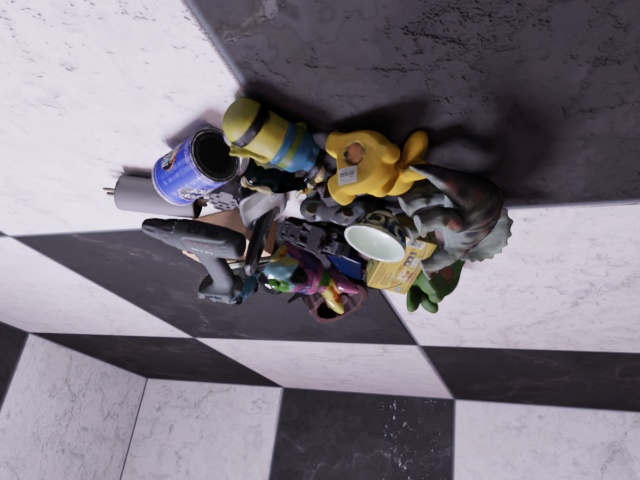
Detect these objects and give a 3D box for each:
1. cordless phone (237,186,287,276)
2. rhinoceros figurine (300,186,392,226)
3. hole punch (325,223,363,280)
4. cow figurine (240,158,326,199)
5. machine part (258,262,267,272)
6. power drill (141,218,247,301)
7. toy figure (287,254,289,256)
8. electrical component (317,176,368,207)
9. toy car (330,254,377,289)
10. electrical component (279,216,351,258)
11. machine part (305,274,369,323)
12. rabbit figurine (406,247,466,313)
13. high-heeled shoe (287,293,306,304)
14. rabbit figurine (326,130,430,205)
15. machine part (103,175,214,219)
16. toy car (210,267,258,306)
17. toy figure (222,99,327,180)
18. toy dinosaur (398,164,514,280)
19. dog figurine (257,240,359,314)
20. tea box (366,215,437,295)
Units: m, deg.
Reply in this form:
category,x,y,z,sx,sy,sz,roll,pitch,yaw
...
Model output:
category,x,y,z,sx,sy,sz,roll,pitch,yaw
cordless phone,-0.128,-0.032,1.061,0.089,0.184,0.146,11,155,4
rhinoceros figurine,0.052,-0.054,1.089,0.190,0.073,0.112,8,154,1
hole punch,0.060,0.029,1.247,0.116,0.092,0.142,8,158,10
cow figurine,-0.063,-0.117,0.965,0.167,0.098,0.068,15,150,-27
machine part,-0.113,0.093,1.491,0.084,0.039,0.138,-20,142,36
power drill,-0.260,0.036,1.179,0.232,0.086,0.207,5,130,18
toy figure,-0.064,0.065,1.399,0.064,0.058,0.154,-27,157,-15
electrical component,0.044,-0.093,1.005,0.102,0.078,0.045,-14,135,18
toy car,0.119,0.084,1.386,0.202,0.053,0.089,23,148,-26
electrical component,-0.002,-0.003,1.143,0.134,0.058,0.115,22,-172,34
machine part,0.045,0.156,1.474,0.179,0.056,0.179,-17,146,-12
rabbit figurine,0.256,0.095,1.280,0.121,0.159,0.170,6,172,-19
high-heeled shoe,0.005,0.150,1.572,0.145,0.086,0.248,-39,155,18
rabbit figurine,0.111,-0.127,0.908,0.162,0.122,0.173,-20,158,29
machine part,-0.336,-0.090,1.128,0.243,0.079,0.079,7,155,4
toy car,-0.238,0.109,1.476,0.109,0.161,0.102,9,112,19
toy figure,-0.073,-0.168,0.883,0.180,0.082,0.089,24,132,-15
toy dinosaur,0.241,-0.047,0.904,0.192,0.131,0.404,-26,160,0
dog figurine,-0.021,0.099,1.270,0.219,0.191,0.108,31,112,1
tea box,0.176,0.035,1.179,0.098,0.068,0.169,16,132,-12
